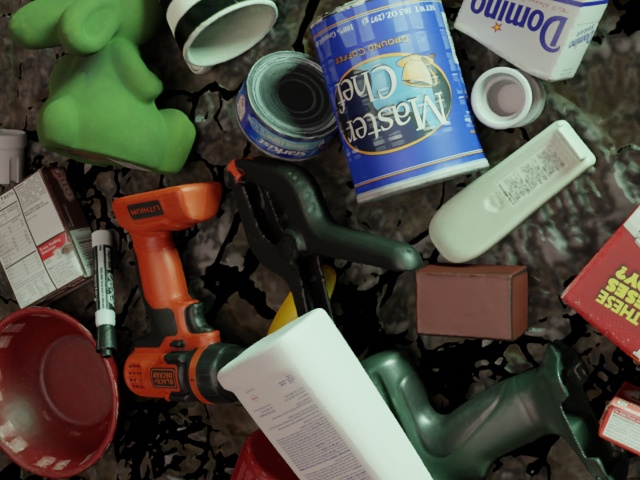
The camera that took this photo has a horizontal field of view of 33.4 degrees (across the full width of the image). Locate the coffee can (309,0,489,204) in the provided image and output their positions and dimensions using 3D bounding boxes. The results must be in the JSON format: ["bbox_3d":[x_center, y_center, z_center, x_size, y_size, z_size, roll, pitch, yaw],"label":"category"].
[{"bbox_3d":[0.059,-0.108,0.805,0.103,0.102,0.140,-16,90,25],"label":"coffee can"}]

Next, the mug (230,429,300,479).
[{"bbox_3d":[-0.041,0.208,0.854,0.093,0.117,0.082,34,120,27],"label":"mug"}]

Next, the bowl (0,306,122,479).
[{"bbox_3d":[-0.242,0.138,1.000,0.162,0.055,0.162,3,98,24],"label":"bowl"}]

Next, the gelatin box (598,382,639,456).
[{"bbox_3d":[0.250,0.138,0.767,0.089,0.073,0.030,24,104,21],"label":"gelatin box"}]

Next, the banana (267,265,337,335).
[{"bbox_3d":[-0.019,0.118,0.910,0.069,0.037,0.198,-1,100,-2],"label":"banana"}]

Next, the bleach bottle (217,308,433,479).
[{"bbox_3d":[0.031,0.178,0.797,0.103,0.068,0.251,-33,91,46],"label":"bleach bottle"}]

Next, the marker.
[{"bbox_3d":[-0.194,0.048,0.959,0.020,0.020,0.121,-21,62,25],"label":"marker"}]

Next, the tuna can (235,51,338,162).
[{"bbox_3d":[-0.023,-0.108,0.850,0.086,0.086,0.034,51,149,10],"label":"tuna can"}]

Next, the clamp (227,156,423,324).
[{"bbox_3d":[-0.005,0.001,0.836,0.210,0.036,0.165,58,137,24],"label":"clamp"}]

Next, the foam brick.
[{"bbox_3d":[0.117,0.047,0.826,0.078,0.052,0.051,2,98,24],"label":"foam brick"}]

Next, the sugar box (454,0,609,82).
[{"bbox_3d":[0.167,-0.208,0.744,0.093,0.048,0.176,38,124,28],"label":"sugar box"}]

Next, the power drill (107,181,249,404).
[{"bbox_3d":[-0.109,0.047,0.908,0.185,0.057,0.187,-6,92,41],"label":"power drill"}]

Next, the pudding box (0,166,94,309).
[{"bbox_3d":[-0.261,0.000,1.001,0.090,0.039,0.113,-27,84,26],"label":"pudding box"}]

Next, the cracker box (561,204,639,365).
[{"bbox_3d":[0.299,0.008,0.729,0.164,0.072,0.214,42,112,15],"label":"cracker box"}]
